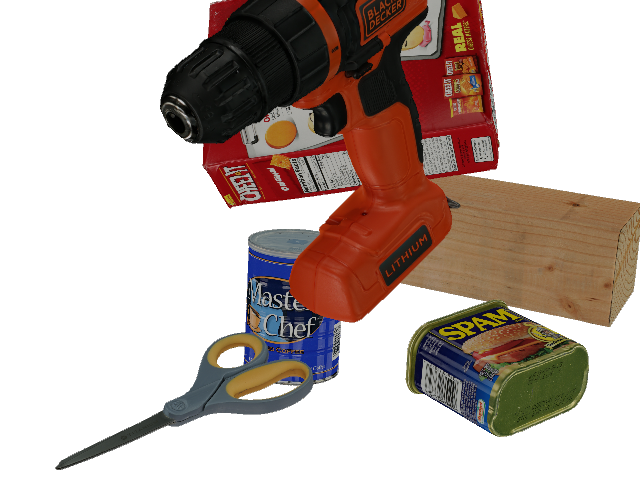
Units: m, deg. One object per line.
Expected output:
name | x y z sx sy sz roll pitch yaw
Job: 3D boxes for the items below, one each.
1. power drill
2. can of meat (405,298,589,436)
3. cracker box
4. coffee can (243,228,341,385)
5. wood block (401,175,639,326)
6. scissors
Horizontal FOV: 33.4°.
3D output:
power drill | 0.007 -0.050 0.542 0.057 0.187 0.184 25 51 35
can of meat | 0.126 0.089 0.751 0.101 0.057 0.084 -14 27 -35
cracker box | 0.023 -0.120 0.822 0.214 0.164 0.072 -8 -32 11
coffee can | -0.027 0.067 1.113 0.103 0.140 0.103 3 14 -1
wood block | 0.177 0.002 0.975 0.206 0.090 0.090 11 23 26
scissors | -0.104 0.113 0.791 0.201 0.016 0.096 -11 34 -21
